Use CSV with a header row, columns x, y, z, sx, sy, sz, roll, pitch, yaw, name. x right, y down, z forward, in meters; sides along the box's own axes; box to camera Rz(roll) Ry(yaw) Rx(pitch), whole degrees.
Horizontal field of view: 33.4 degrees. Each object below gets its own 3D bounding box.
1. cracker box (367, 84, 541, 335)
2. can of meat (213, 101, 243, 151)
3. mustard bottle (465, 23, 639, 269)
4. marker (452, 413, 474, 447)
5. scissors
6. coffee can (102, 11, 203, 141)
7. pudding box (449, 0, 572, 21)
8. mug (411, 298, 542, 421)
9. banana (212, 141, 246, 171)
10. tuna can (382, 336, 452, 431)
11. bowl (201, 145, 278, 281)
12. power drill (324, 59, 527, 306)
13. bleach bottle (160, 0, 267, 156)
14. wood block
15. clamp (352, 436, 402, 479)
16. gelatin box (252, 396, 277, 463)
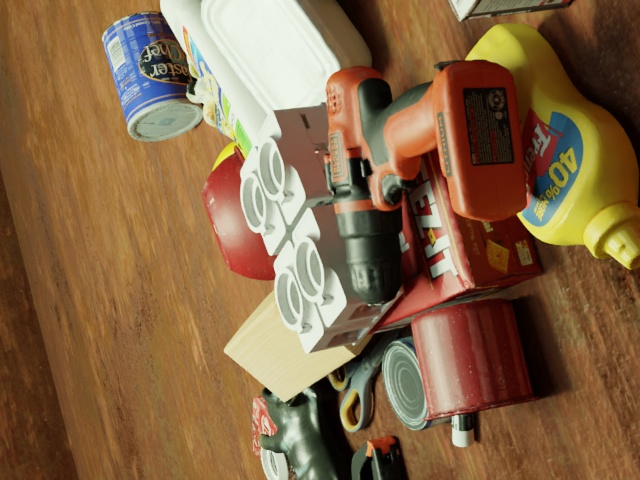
x,y,z,sx,sy,sz,roll,pitch,yaw,name
0.077,-0.019,0.891,0.214,0.072,0.164,-33,70,63,cracker box
-0.083,-0.157,1.197,0.084,0.057,0.102,-145,48,-59,can of meat
0.158,-0.054,0.715,0.192,0.058,0.096,59,139,36,mustard bottle
0.122,0.119,0.918,0.020,0.020,0.121,25,123,61,marker
0.042,0.118,1.093,0.096,0.016,0.202,58,148,38,scissors
-0.222,-0.216,1.416,0.103,0.102,0.140,-50,55,60,coffee can
0.115,-0.204,0.706,0.039,0.089,0.113,132,122,-63,pudding box
0.121,0.094,0.843,0.117,0.093,0.081,30,-132,-73,mug
-0.107,-0.071,1.316,0.070,0.037,0.198,46,145,21,banana
0.091,0.129,0.970,0.086,0.033,0.086,39,134,55,tuna can
-0.089,-0.019,1.162,0.162,0.055,0.162,161,90,-83,bowl
0.066,-0.044,0.760,0.188,0.057,0.184,-6,92,60,power drill
-0.094,-0.175,1.097,0.251,0.068,0.102,56,168,15,bleach bottle
-0.011,0.082,1.069,0.091,0.090,0.206,41,151,-2,wood block
0.052,0.273,1.113,0.120,0.039,0.171,27,121,53,clamp
-0.059,0.251,1.352,0.073,0.030,0.089,45,139,51,gelatin box
